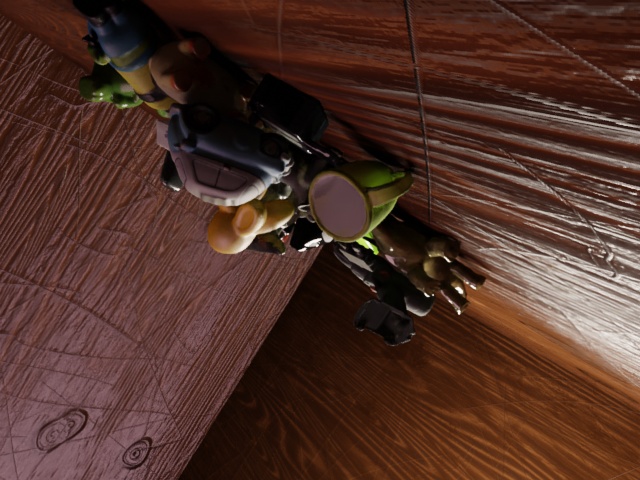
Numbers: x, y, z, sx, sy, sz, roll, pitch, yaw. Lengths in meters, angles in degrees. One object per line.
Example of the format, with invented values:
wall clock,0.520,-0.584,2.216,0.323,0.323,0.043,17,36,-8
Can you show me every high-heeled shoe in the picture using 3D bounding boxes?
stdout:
high-heeled shoe,-0.002,-0.003,1.051,0.086,0.145,0.248,32,162,14

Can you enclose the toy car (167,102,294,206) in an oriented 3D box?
toy car,-0.119,-0.093,0.660,0.162,0.103,0.109,22,170,-8

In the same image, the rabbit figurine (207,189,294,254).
rabbit figurine,-0.117,-0.059,0.797,0.163,0.173,0.122,18,-166,32

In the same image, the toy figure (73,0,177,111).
toy figure,-0.239,-0.240,0.697,0.082,0.089,0.180,-11,159,8

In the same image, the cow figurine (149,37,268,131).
cow figurine,-0.142,-0.189,0.718,0.127,0.085,0.194,23,176,40

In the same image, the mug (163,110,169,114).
mug,-0.206,-0.231,0.833,0.109,0.081,0.107,43,-172,6

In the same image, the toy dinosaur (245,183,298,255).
toy dinosaur,-0.105,-0.056,0.978,0.131,0.192,0.405,23,-144,-13

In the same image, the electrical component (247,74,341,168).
electrical component,-0.020,-0.135,0.625,0.119,0.047,0.074,31,179,17

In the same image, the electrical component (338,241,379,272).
electrical component,0.071,0.016,0.992,0.078,0.045,0.102,22,164,45

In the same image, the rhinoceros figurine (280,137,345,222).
rhinoceros figurine,-0.006,-0.087,0.816,0.190,0.112,0.073,40,179,14

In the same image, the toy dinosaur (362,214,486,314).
toy dinosaur,0.166,0.019,1.003,0.199,0.105,0.470,36,177,46

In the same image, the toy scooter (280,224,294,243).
toy scooter,-0.070,-0.042,1.150,0.075,0.184,0.135,51,171,-24

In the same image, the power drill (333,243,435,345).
power drill,0.114,0.102,1.047,0.232,0.086,0.207,29,-160,-3

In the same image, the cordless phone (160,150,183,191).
cordless phone,-0.213,-0.162,0.975,0.089,0.184,0.146,11,168,29

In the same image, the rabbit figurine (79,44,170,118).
rabbit figurine,-0.316,-0.277,0.958,0.170,0.121,0.159,14,174,29
